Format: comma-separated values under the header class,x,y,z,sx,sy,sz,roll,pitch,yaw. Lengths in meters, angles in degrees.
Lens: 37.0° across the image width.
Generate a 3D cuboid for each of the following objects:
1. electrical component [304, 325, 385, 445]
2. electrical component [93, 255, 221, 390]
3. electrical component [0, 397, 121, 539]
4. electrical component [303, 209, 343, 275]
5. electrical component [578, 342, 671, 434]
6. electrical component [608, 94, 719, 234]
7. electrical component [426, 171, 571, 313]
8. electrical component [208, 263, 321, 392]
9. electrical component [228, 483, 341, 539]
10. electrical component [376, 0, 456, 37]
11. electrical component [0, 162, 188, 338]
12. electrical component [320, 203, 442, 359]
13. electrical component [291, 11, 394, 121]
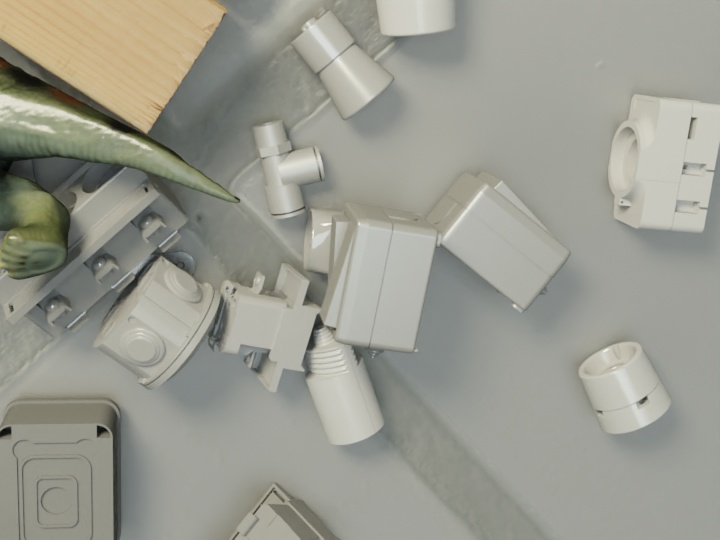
class,x,y,z,sx,sy,sz,roll,pitch,yaw
electrical component,-0.015,0.077,0.757,0.043,0.043,0.081,-20,105,-4
electrical component,-0.133,0.034,0.709,0.051,0.080,0.080,38,95,-19
electrical component,-0.205,0.147,0.738,0.078,0.057,0.113,1,103,-9
electrical component,0.000,0.000,0.742,0.077,0.043,0.079,5,103,-10
electrical component,0.192,0.085,0.786,0.055,0.055,0.047,-29,102,-1
electrical component,0.211,-0.075,0.753,0.056,0.050,0.089,4,102,-10
electrical component,0.100,-0.019,0.743,0.096,0.061,0.061,37,95,-15
electrical component,-0.067,0.036,0.733,0.064,0.042,0.081,12,100,-26
electrical component,-0.078,0.224,0.765,0.079,0.063,0.121,41,96,26
electrical component,0.036,-0.179,0.701,0.055,0.055,0.047,-8,108,-7
electrical component,-0.177,-0.019,0.696,0.121,0.078,0.063,-41,128,2
electrical component,0.008,0.010,0.689,0.061,0.061,0.096,9,103,-11
electrical component,-0.014,-0.137,0.710,0.044,0.044,0.065,-40,101,2
